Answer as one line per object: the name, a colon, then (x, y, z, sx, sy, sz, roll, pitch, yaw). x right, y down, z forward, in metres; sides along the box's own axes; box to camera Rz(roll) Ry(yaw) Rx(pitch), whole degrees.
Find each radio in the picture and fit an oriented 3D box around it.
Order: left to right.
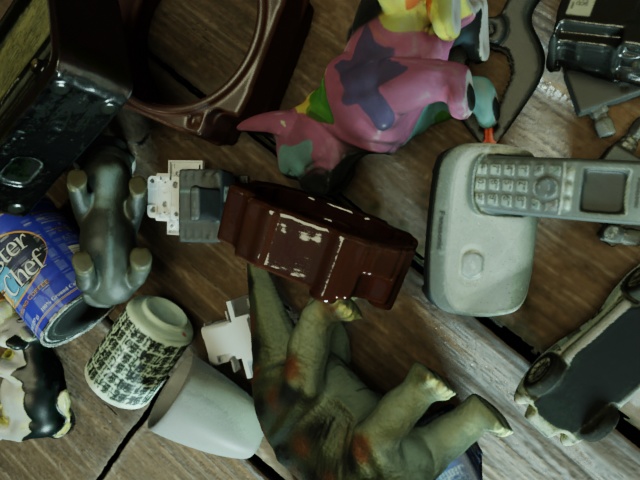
radio: (-0.274, -0.129, 0.507, 0.229, 0.073, 0.131, -34, 62, 30)

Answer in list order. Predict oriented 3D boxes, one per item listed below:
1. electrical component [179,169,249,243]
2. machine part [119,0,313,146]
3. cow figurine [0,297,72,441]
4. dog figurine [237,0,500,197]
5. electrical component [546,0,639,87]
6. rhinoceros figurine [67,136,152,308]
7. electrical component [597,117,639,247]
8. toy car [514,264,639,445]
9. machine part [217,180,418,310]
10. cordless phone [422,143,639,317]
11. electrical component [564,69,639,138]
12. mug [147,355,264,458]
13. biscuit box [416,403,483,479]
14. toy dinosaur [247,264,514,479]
electrical component: (-0.111, -0.032, 0.528, 0.048, 0.119, 0.074, 1, 96, 16)
machine part: (-0.125, -0.212, 0.540, 0.202, 0.087, 0.201, 25, 99, 13)
cow figurine: (-0.342, 0.151, 0.633, 0.098, 0.068, 0.167, 2, 97, 11)
dog figurine: (0.031, -0.139, 0.470, 0.219, 0.108, 0.191, -6, 96, 30)
electrical component: (0.261, -0.180, 0.419, 0.134, 0.058, 0.115, 20, 82, 25)
rhinoceros figurine: (-0.216, -0.027, 0.556, 0.073, 0.112, 0.190, -5, 68, -18)
electrical component: (0.266, -0.043, 0.451, 0.078, 0.045, 0.102, 42, 103, 9)
toy car: (0.255, 0.093, 0.458, 0.073, 0.056, 0.201, 42, 105, 5)
machine part: (-0.001, -0.001, 0.471, 0.179, 0.179, 0.056, 23, 102, 14)
cordless phone: (0.184, -0.004, 0.445, 0.184, 0.088, 0.146, 6, 94, 24)
electrical component: (0.249, -0.137, 0.462, 0.063, 0.021, 0.094, -17, 80, 17)
mug: (-0.115, 0.184, 0.558, 0.107, 0.081, 0.109, 35, 142, -14)
biscuit box: (0.057, 0.235, 0.520, 0.203, 0.063, 0.059, -33, 83, 15)
toy dinosaur: (0.011, 0.152, 0.469, 0.192, 0.131, 0.405, -53, 49, 2)
